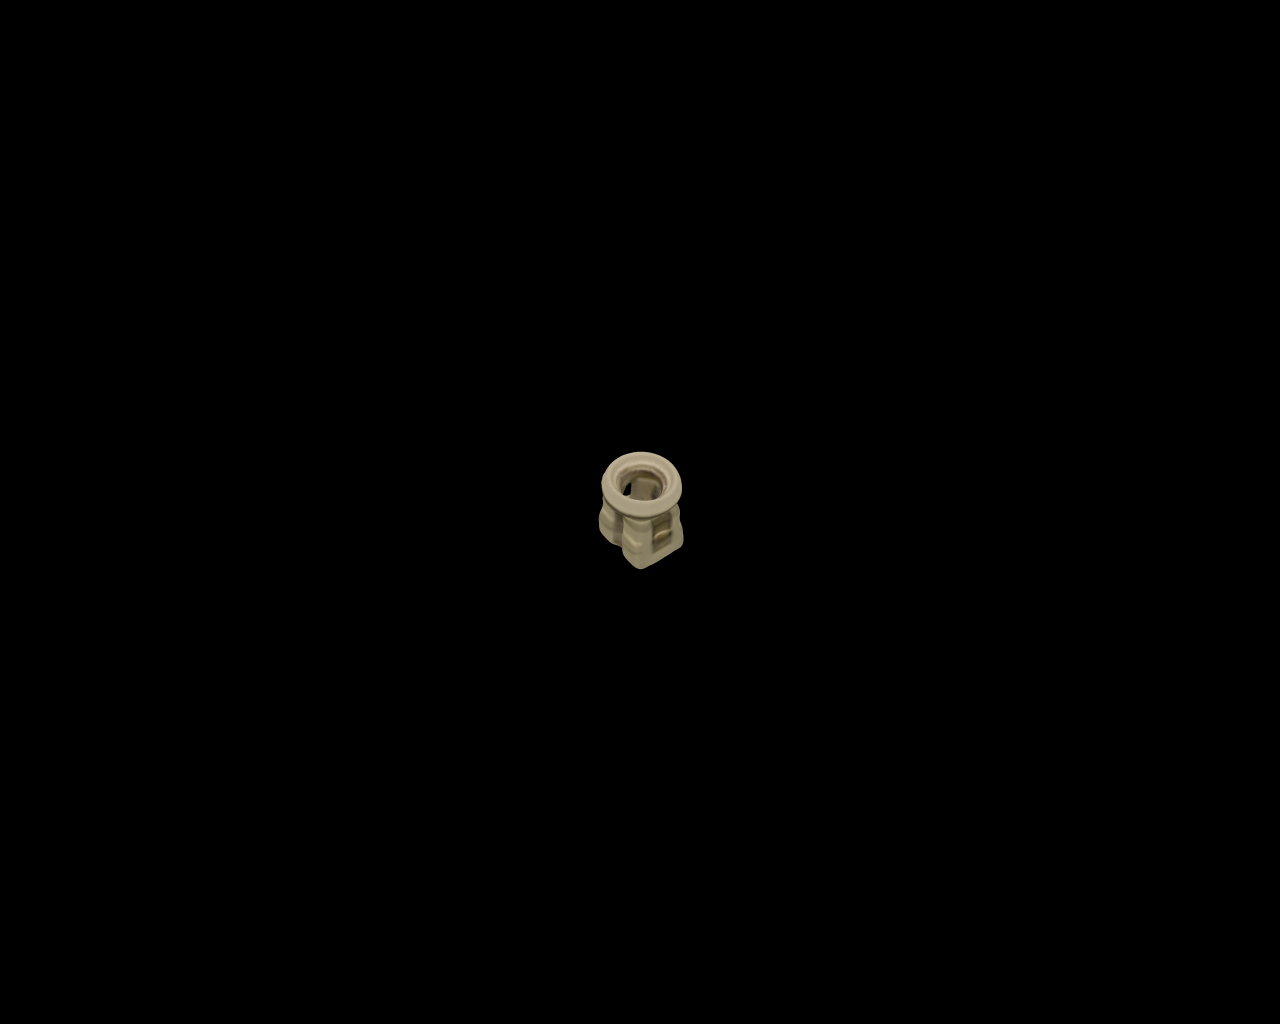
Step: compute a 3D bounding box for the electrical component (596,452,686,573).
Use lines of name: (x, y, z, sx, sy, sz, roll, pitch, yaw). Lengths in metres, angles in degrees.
electrical component: (0.001, -0.003, 0.650, 0.048, 0.055, 0.066, -30, 54, -24)
